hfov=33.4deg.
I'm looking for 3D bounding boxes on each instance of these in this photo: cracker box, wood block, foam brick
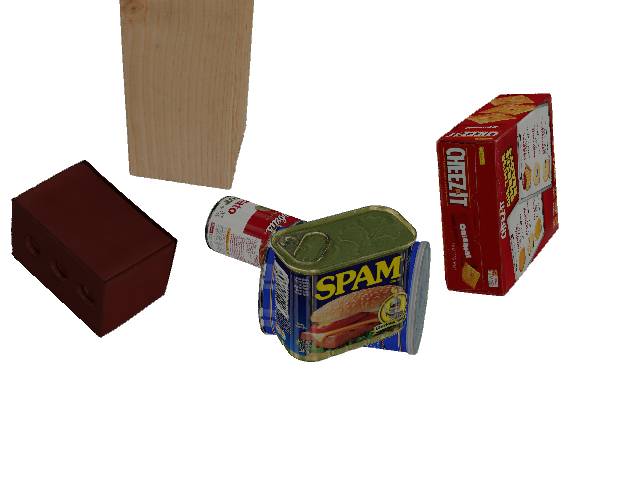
[{"bbox_3d":[0.193,-0.056,1.145,0.072,0.164,0.213,3,20,27],"label":"cracker box"},{"bbox_3d":[-0.105,-0.147,0.858,0.091,0.090,0.206,9,-40,0],"label":"wood block"},{"bbox_3d":[-0.128,0.004,0.597,0.078,0.053,0.051,39,50,18],"label":"foam brick"}]

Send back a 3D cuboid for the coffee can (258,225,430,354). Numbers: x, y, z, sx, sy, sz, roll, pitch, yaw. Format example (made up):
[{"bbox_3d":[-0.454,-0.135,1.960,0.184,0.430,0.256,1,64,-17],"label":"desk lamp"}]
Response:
[{"bbox_3d":[0.024,0.044,0.971,0.140,0.103,0.102,6,1,11],"label":"coffee can"}]

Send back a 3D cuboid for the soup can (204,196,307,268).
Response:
[{"bbox_3d":[-0.069,-0.004,1.187,0.102,0.068,0.068,20,9,28],"label":"soup can"}]

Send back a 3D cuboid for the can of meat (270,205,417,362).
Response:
[{"bbox_3d":[0.016,0.032,0.770,0.102,0.084,0.057,-15,37,-23],"label":"can of meat"}]
